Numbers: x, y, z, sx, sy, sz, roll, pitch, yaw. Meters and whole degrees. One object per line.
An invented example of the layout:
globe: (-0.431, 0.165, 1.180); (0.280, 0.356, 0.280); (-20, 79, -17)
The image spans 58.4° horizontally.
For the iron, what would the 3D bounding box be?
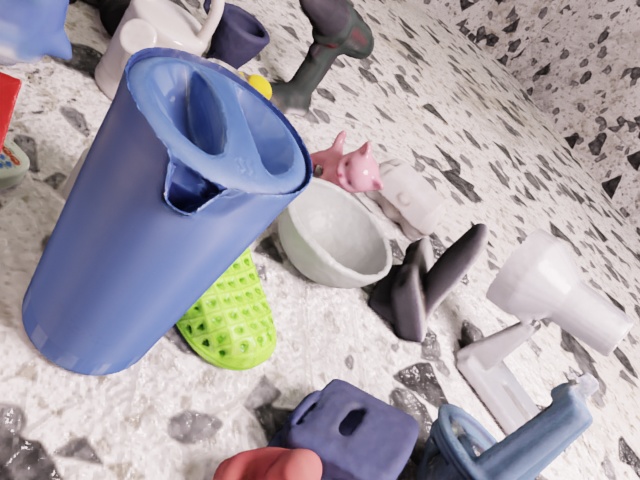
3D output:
iron: (-0.370, -0.284, 0.573); (0.259, 0.141, 0.118); (11, 43, -42)

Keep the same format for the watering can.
watering can: (-0.186, -0.248, 0.689); (0.101, 0.193, 0.172); (24, 36, -29)

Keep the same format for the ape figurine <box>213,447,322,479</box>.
ape figurine: (-0.034, 0.188, 0.438); (0.077, 0.092, 0.076); (52, 32, 13)

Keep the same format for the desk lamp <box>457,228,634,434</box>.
desk lamp: (0.290, 0.121, 0.777); (0.118, 0.213, 0.203); (-9, 59, -53)

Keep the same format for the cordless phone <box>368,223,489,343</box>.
cordless phone: (0.161, 0.035, 0.759); (0.094, 0.184, 0.148); (39, 31, -8)

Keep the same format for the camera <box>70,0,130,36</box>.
camera: (-0.283, -0.349, 0.792); (0.144, 0.100, 0.136); (15, 41, -39)

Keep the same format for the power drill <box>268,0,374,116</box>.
power drill: (-0.009, -0.309, 0.956); (0.075, 0.208, 0.230); (52, 32, 15)

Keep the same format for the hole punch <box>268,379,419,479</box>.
hole punch: (0.022, 0.179, 0.514); (0.101, 0.091, 0.109); (47, 31, 5)

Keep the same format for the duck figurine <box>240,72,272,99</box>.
duck figurine: (-0.101, -0.196, 0.831); (0.104, 0.086, 0.078); (49, 31, 9)

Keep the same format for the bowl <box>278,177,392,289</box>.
bowl: (0.007, 0.003, 0.726); (0.168, 0.074, 0.167); (30, 34, -22)

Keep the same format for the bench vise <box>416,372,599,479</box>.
bench vise: (0.160, 0.216, 0.505); (0.122, 0.219, 0.207); (36, 32, -12)

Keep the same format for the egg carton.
egg carton: (0.147, -0.072, 0.984); (0.150, 0.069, 0.107); (46, 31, 4)

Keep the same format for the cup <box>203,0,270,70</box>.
cup: (-0.152, -0.321, 0.915); (0.118, 0.094, 0.092); (39, 31, -8)

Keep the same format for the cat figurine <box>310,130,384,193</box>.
cat figurine: (0.042, -0.110, 0.862); (0.067, 0.117, 0.127); (14, 42, -39)
